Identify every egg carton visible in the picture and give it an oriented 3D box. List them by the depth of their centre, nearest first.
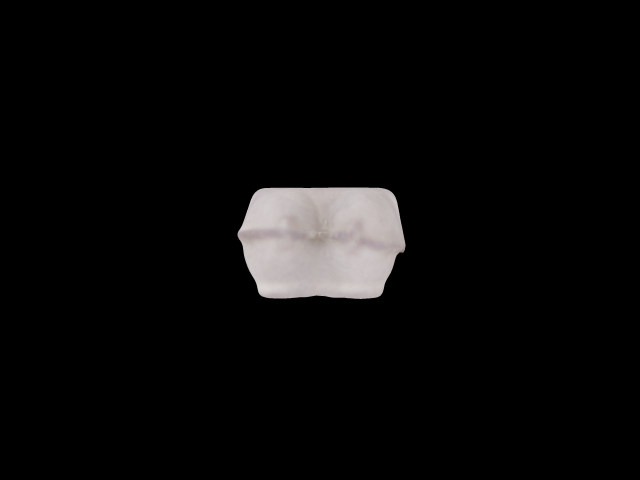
[{"bbox_3d":[0.004,0.001,0.400,0.107,0.069,0.150,0,0,0],"label":"egg carton"}]
